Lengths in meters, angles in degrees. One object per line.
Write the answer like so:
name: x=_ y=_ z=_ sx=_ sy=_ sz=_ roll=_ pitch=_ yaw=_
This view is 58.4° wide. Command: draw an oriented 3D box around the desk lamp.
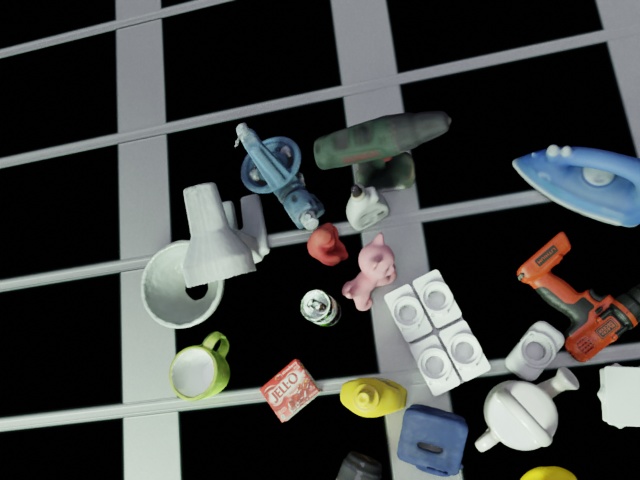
desk lamp: x=-0.173 y=-0.006 z=1.020 sx=0.118 sy=0.214 sz=0.203 roll=-14 pitch=74 yaw=9

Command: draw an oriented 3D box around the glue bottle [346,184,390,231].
glue bottle: x=0.076 y=-0.065 z=0.999 sx=0.078 sy=0.173 sz=0.037 roll=-28 pitch=72 yaw=5

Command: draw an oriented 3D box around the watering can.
watering can: x=0.306 y=0.256 z=0.859 sx=0.100 sy=0.194 sz=0.173 roll=28 pitch=84 yaw=18

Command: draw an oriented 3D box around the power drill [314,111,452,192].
power drill: x=0.112 y=-0.152 z=0.993 sx=0.229 sy=0.209 sz=0.075 roll=-9 pitch=75 yaw=11

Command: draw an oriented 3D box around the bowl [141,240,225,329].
bowl: x=-0.248 y=0.088 z=1.087 sx=0.167 sy=0.075 sz=0.167 roll=-3 pitch=76 yaw=12

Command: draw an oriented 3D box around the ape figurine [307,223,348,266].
ape figurine: x=0.010 y=0.004 z=1.040 sx=0.076 sy=0.092 sz=0.078 roll=8 pitch=79 yaw=15

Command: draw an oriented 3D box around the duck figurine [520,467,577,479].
duck figurine: x=0.348 y=0.392 z=0.873 sx=0.104 sy=0.086 sz=0.077 roll=-27 pitch=72 yaw=5

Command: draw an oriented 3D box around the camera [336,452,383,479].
camera: x=0.064 y=0.425 z=0.922 sx=0.143 sy=0.101 sz=0.137 roll=19 pitch=82 yaw=17

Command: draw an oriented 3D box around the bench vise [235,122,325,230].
bench vise: x=-0.066 y=-0.122 z=1.020 sx=0.207 sy=0.220 sz=0.121 roll=36 pitch=87 yaw=18

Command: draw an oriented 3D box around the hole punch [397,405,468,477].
hole punch: x=0.183 y=0.325 z=0.924 sx=0.108 sy=0.091 sz=0.101 roll=11 pitch=79 yaw=15

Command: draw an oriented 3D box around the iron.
iron: x=0.451 y=-0.114 z=0.943 sx=0.257 sy=0.142 sz=0.119 roll=19 pitch=81 yaw=16

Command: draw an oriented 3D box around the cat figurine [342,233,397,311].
cat figurine: x=0.087 y=0.055 z=0.997 sx=0.067 sy=0.118 sz=0.128 roll=39 pitch=88 yaw=18
